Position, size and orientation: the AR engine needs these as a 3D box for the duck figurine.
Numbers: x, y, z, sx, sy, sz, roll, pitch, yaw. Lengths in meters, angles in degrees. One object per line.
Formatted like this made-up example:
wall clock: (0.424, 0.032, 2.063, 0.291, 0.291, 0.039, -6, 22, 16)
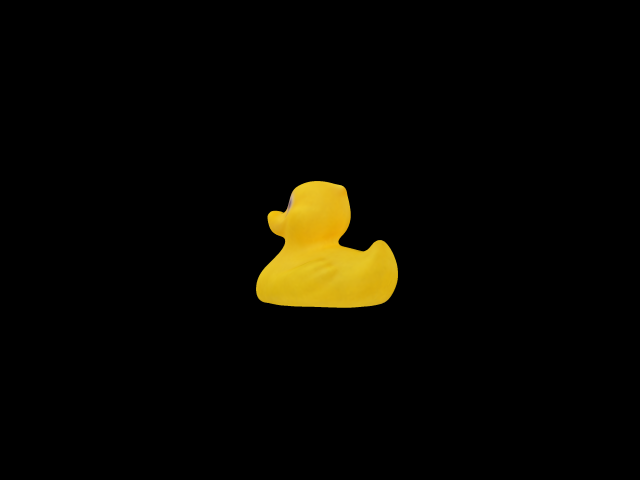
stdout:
duck figurine: (0.004, 0.001, 0.400, 0.104, 0.086, 0.078, 0, 0, 32)
